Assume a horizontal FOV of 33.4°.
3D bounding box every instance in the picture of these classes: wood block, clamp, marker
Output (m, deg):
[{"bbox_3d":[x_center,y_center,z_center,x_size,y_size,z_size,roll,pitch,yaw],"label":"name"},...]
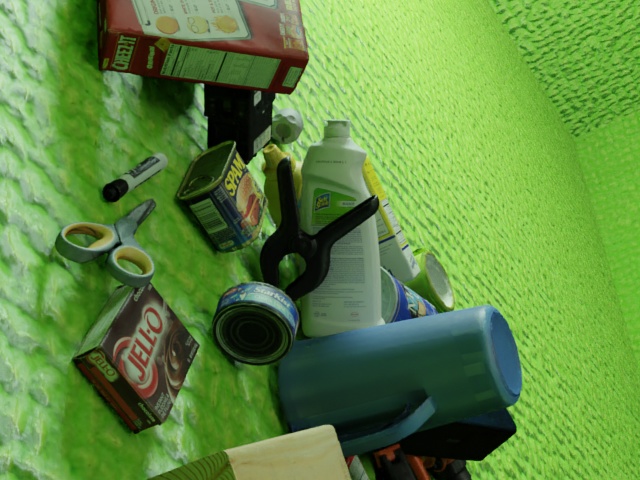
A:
[{"bbox_3d":[-0.055,0.229,0.952,0.205,0.091,0.090,7,61,-64],"label":"wood block"},{"bbox_3d":[0.105,0.322,1.135,0.165,0.036,0.210,15,-58,67],"label":"clamp"},{"bbox_3d":[-0.181,-0.062,1.049,0.020,0.020,0.121,62,22,-10],"label":"marker"},{"bbox_3d":[-0.008,0.001,1.194,0.039,0.120,0.171,-58,164,-74],"label":"clamp"}]

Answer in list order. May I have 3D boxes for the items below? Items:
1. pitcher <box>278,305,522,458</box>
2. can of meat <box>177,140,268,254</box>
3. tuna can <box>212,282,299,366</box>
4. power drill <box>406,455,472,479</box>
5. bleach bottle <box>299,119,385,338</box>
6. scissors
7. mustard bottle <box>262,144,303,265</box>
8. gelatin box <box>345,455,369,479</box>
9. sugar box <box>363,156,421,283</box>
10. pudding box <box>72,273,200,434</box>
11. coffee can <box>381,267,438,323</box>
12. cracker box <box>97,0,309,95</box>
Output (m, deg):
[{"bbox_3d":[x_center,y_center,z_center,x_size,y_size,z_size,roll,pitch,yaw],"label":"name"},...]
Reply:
[{"bbox_3d":[0.084,0.154,1.137,0.144,0.243,0.149,29,49,-59],"label":"pitcher"},{"bbox_3d":[-0.103,-0.046,1.162,0.084,0.058,0.102,58,24,-26],"label":"can of meat"},{"bbox_3d":[-0.065,0.086,1.076,0.086,0.086,0.033,55,27,-26],"label":"tuna can"},{"bbox_3d":[0.139,0.295,1.370,0.184,0.057,0.187,61,20,-4],"label":"power drill"},{"bbox_3d":[0.027,-0.014,1.240,0.068,0.102,0.251,-99,-171,-82],"label":"bleach bottle"},{"bbox_3d":[-0.166,0.001,0.977,0.096,0.016,0.201,34,19,12],"label":"scissors"},{"bbox_3d":[-0.020,-0.037,1.299,0.191,0.058,0.096,61,40,-33],"label":"mustard bottle"},{"bbox_3d":[0.035,0.286,1.177,0.089,0.030,0.073,64,21,-8],"label":"gelatin box"},{"bbox_3d":[0.057,-0.015,1.442,0.176,0.093,0.048,65,23,-5],"label":"sugar box"},{"bbox_3d":[-0.156,0.097,0.921,0.090,0.039,0.113,56,24,-21],"label":"pudding box"},{"bbox_3d":[0.082,0.100,1.370,0.140,0.103,0.103,35,38,-52],"label":"coffee can"},{"bbox_3d":[-0.129,-0.245,1.141,0.213,0.072,0.164,5,55,-20],"label":"cracker box"}]
